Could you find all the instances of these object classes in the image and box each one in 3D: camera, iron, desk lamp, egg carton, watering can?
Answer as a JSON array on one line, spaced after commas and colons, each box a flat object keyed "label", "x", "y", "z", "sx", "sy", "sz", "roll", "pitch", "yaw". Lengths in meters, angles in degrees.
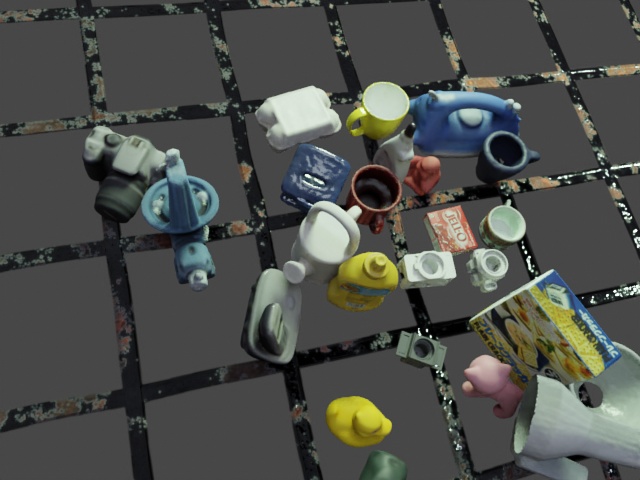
[{"label": "camera", "x": -0.339, "y": -0.109, "z": 0.964, "sx": 0.143, "sy": 0.100, "sz": 0.137, "roll": 20, "pitch": 67, "yaw": -2}, {"label": "iron", "x": 0.298, "y": -0.242, "z": 1.115, "sx": 0.258, "sy": 0.141, "sz": 0.118, "roll": 0, "pitch": 69, "yaw": -11}, {"label": "desk lamp", "x": 0.375, "y": 0.299, "z": 0.878, "sx": 0.203, "sy": 0.213, "sz": 0.118, "roll": 21, "pitch": 66, "yaw": -2}, {"label": "egg carton", "x": -0.041, "y": -0.228, "z": 1.084, "sx": 0.150, "sy": 0.069, "sz": 0.107, "roll": -22, "pitch": 74, "yaw": -18}, {"label": "watering can", "x": 0.010, "y": 0.005, "z": 0.935, "sx": 0.101, "sy": 0.194, "sz": 0.173, "roll": 21, "pitch": 66, "yaw": -2}]

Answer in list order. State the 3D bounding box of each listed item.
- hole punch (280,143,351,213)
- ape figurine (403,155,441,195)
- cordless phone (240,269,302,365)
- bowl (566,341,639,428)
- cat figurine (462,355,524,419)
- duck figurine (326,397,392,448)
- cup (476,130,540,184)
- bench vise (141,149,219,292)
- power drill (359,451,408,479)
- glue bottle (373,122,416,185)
[{"label": "hole punch", "x": -0.008, "y": -0.104, "z": 1.030, "sx": 0.108, "sy": 0.091, "sz": 0.101, "roll": 23, "pitch": 66, "yaw": -1}, {"label": "ape figurine", "x": 0.197, "y": -0.129, "z": 1.079, "sx": 0.076, "sy": 0.092, "sz": 0.078, "roll": 1, "pitch": 69, "yaw": -10}, {"label": "cordless phone", "x": -0.068, "y": 0.107, "z": 0.885, "sx": 0.094, "sy": 0.185, "sz": 0.147, "roll": 8, "pitch": 68, "yaw": -7}, {"label": "bowl", "x": 0.487, "y": 0.263, "z": 0.990, "sx": 0.167, "sy": 0.074, "sz": 0.167, "roll": 4, "pitch": 68, "yaw": -9}, {"label": "cat figurine", "x": 0.290, "y": 0.234, "z": 0.940, "sx": 0.128, "sy": 0.117, "sz": 0.067, "roll": 30, "pitch": 67, "yaw": 2}, {"label": "duck figurine", "x": 0.063, "y": 0.282, "z": 0.895, "sx": 0.104, "sy": 0.086, "sz": 0.077, "roll": 21, "pitch": 67, "yaw": -2}, {"label": "cup", "x": 0.356, "y": -0.151, "z": 1.116, "sx": 0.118, "sy": 0.095, "sz": 0.091, "roll": 3, "pitch": 68, "yaw": -10}, {"label": "bench vise", "x": -0.201, "y": -0.035, "z": 0.896, "sx": 0.122, "sy": 0.219, "sz": 0.207, "roll": -31, "pitch": 77, "yaw": -20}, {"label": "power drill", "x": 0.045, "y": 0.405, "z": 0.777, "sx": 0.075, "sy": 0.208, "sz": 0.230, "roll": 25, "pitch": 66, "yaw": 0}, {"label": "glue bottle", "x": 0.143, "y": -0.160, "z": 1.036, "sx": 0.037, "sy": 0.173, "sz": 0.078, "roll": -17, "pitch": 73, "yaw": -16}]
